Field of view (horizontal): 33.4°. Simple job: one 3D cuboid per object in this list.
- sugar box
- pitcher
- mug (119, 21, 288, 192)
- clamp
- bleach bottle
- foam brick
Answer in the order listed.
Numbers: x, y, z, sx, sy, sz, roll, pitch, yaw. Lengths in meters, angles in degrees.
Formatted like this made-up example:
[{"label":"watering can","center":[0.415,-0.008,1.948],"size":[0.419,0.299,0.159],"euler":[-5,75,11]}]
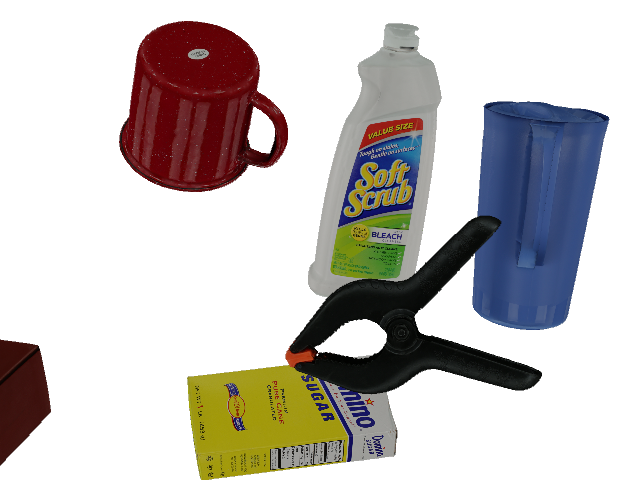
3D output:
[{"label":"sugar box","center":[-0.027,0.156,0.954],"size":[0.176,0.048,0.093],"euler":[-8,43,-7]},{"label":"pitcher","center":[0.232,-0.027,1.169],"size":[0.149,0.243,0.145],"euler":[-7,19,-34]},{"label":"mug","center":[-0.076,-0.088,0.722],"size":[0.117,0.082,0.093],"euler":[26,46,9]},{"label":"clamp","center":[0.065,0.068,0.729],"size":[0.171,0.120,0.039],"euler":[-24,-5,10]},{"label":"bleach bottle","center":[0.051,-0.070,0.969],"size":[0.102,0.251,0.068],"euler":[6,21,-1]},{"label":"foam brick","center":[-0.214,0.103,0.666],"size":[0.053,0.051,0.078],"euler":[6,29,21]}]
